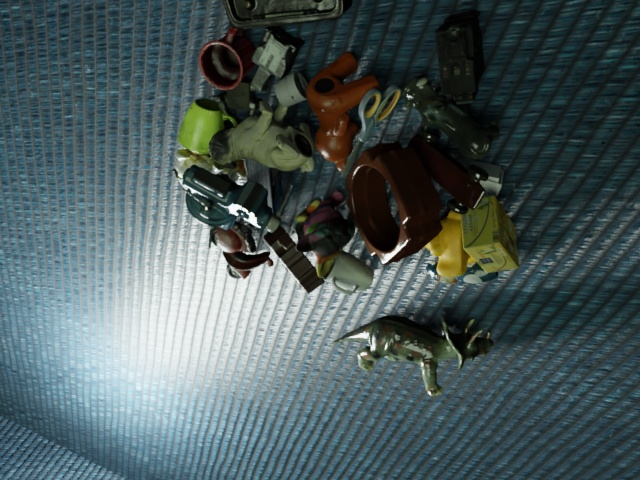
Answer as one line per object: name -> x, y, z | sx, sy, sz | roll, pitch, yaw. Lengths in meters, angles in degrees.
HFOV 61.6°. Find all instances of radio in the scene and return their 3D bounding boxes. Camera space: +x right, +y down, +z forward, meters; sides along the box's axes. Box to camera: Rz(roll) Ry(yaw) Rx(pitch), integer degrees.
radio -> -0.061, -0.444, 0.930 | 0.230, 0.073, 0.130 | 4, 126, 21

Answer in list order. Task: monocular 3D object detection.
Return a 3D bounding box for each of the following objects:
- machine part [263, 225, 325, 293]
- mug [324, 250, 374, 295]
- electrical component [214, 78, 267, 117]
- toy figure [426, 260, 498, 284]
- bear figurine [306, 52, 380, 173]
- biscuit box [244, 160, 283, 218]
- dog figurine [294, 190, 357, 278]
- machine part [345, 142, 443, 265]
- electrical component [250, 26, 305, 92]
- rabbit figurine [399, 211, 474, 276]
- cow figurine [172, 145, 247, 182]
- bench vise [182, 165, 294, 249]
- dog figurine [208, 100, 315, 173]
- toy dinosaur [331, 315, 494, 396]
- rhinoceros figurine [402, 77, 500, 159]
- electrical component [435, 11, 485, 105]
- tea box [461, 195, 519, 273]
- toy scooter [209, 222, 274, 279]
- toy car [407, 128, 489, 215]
machine part -> -0.063, 0.044, 1.239 | 0.056, 0.179, 0.179 | -39, 109, -5
mug -> 0.071, 0.082, 1.250 | 0.107, 0.110, 0.080 | 22, 126, -11
electrical component -> -0.164, -0.291, 1.106 | 0.102, 0.045, 0.078 | 19, 131, 9
toy figure -> 0.304, 0.066, 1.164 | 0.155, 0.058, 0.064 | -8, 115, 29
bear figurine -> 0.044, -0.233, 1.031 | 0.132, 0.120, 0.195 | -32, 146, -5
biscuit box -> -0.124, -0.129, 1.200 | 0.063, 0.059, 0.202 | 11, 127, 16
dog figurine -> -0.002, -0.003, 1.139 | 0.192, 0.219, 0.108 | -26, 108, 35
machine part -> 0.139, -0.070, 1.036 | 0.201, 0.087, 0.201 | 65, 157, 15
electrical component -> -0.090, -0.345, 1.033 | 0.075, 0.048, 0.119 | 32, 131, -1
rabbit figurine -> 0.226, -0.009, 1.110 | 0.173, 0.122, 0.162 | 3, 125, 44
cow figurine -> -0.243, -0.155, 1.207 | 0.167, 0.068, 0.098 | 16, 135, -15
bench vise -> -0.195, -0.069, 1.159 | 0.224, 0.129, 0.240 | 19, 157, -12
dog figurine -> -0.119, -0.174, 1.077 | 0.190, 0.121, 0.172 | -32, 84, 34
toy dinosaur -> 0.206, 0.245, 1.307 | 0.405, 0.131, 0.192 | 11, 116, 21
rhinoceros figurine -> 0.226, -0.214, 0.952 | 0.190, 0.112, 0.073 | 46, 136, 12
electrical component -> 0.235, -0.297, 0.887 | 0.058, 0.115, 0.134 | 1, 125, 27
tea box -> 0.325, -0.007, 1.024 | 0.068, 0.098, 0.169 | -11, 155, 29
toy scooter -> -0.188, 0.024, 1.332 | 0.135, 0.075, 0.183 | 0, 127, 23
toy car -> 0.232, -0.128, 0.991 | 0.202, 0.053, 0.089 | 49, 125, 38
